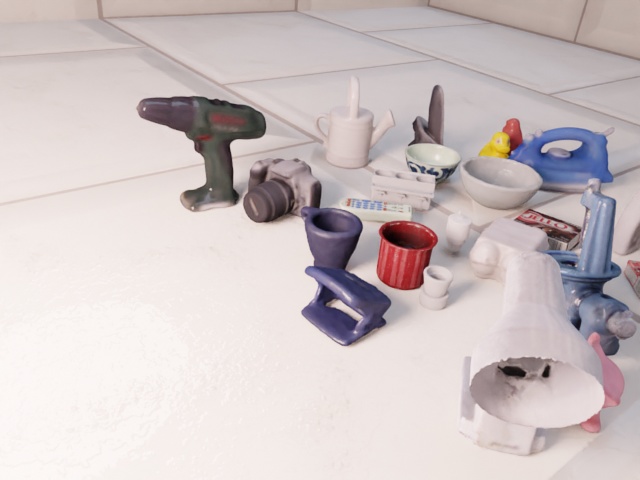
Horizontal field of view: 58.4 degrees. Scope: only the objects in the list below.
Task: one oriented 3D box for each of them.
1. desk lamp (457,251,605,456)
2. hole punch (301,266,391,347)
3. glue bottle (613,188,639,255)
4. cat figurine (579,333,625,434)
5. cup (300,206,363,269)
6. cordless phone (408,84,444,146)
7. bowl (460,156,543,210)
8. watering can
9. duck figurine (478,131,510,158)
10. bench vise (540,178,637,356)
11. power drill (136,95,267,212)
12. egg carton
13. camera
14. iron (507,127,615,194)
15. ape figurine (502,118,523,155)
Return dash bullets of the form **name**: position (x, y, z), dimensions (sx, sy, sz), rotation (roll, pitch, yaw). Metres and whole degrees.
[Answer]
- **desk lamp**: position (0.213, 0.133, 0.617), dimensions (0.117, 0.214, 0.203), rotation (11, 31, 8)
- **hole punch**: position (0.037, 0.076, 0.800), dimensions (0.101, 0.091, 0.108), rotation (-22, 41, -38)
- **glue bottle**: position (0.581, -0.057, 1.037), dimensions (0.078, 0.173, 0.037), rotation (-16, 37, -32)
- **cat figurine**: position (0.321, 0.162, 0.681), dimensions (0.067, 0.118, 0.128), rotation (17, 33, 18)
- **cup**: position (0.008, 0.003, 0.913), dimensions (0.117, 0.095, 0.092), rotation (30, 39, 35)
- **cordless phone**: position (0.266, -0.279, 1.340), dimensions (0.094, 0.185, 0.147), rotation (4, 31, -3)
- **bowl**: position (0.365, -0.109, 1.181), dimensions (0.167, 0.075, 0.167), rotation (4, 31, -2)
- **watering can**: position (0.078, -0.268, 1.279), dimensions (0.173, 0.194, 0.100), rotation (-7, 33, -20)
- **duck figurine**: position (0.420, -0.216, 1.358), dimensions (0.077, 0.086, 0.104), rotation (1, 31, -7)
- **bench vise**: position (0.388, 0.039, 0.798), dimensions (0.122, 0.220, 0.206), rotation (-9, 34, -23)
- **power drill**: position (-0.209, -0.161, 1.038), dimensions (0.230, 0.208, 0.075), rotation (-13, 36, -28)
- **egg carton**: position (0.319, 0.019, 0.966), dimensions (0.107, 0.069, 0.151), rotation (22, 35, 25)
- **camera**: position (-0.086, -0.095, 1.054), dimensions (0.142, 0.101, 0.137), rotation (26, 36, 29)
- **iron**: position (0.528, -0.192, 1.284), dimensions (0.258, 0.141, 0.118), rotation (2, 31, -6)
- **ape figurine**: position (0.479, -0.263, 1.441), dimensions (0.078, 0.092, 0.076), rotation (-10, 34, -24)
